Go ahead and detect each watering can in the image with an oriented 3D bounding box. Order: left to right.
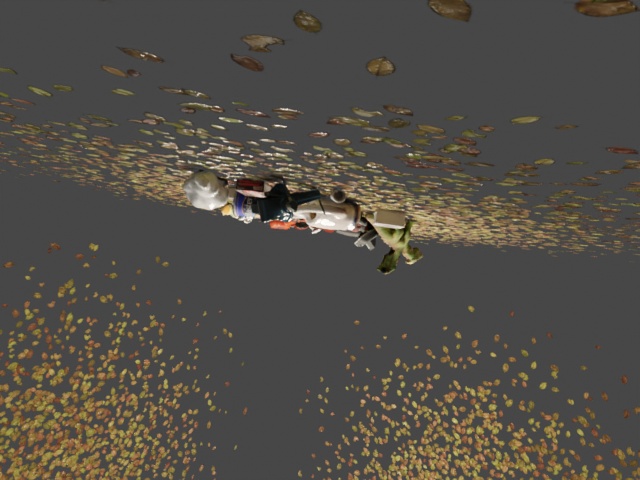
[{"bbox_3d":[0.005,-0.090,1.794,0.224,0.104,0.347,8,176,-20],"label":"watering can"}]

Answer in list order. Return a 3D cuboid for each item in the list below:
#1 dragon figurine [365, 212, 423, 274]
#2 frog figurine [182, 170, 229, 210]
[{"bbox_3d":[0.293,0.023,2.107,0.409,0.243,0.122,8,-178,-43],"label":"dragon figurine"},{"bbox_3d":[-0.333,-0.144,1.512,0.137,0.122,0.160,28,-177,-14],"label":"frog figurine"}]
